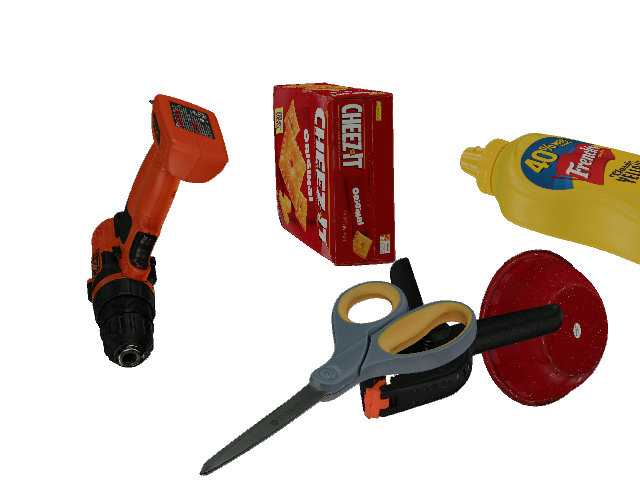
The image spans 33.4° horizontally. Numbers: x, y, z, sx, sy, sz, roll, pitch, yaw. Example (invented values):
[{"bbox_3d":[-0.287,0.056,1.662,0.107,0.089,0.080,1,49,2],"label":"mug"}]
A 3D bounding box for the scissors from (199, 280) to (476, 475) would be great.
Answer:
[{"bbox_3d":[0.000,0.070,0.616,0.201,0.016,0.096,-19,34,-27],"label":"scissors"}]

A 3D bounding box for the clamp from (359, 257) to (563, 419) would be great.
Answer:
[{"bbox_3d":[0.086,0.080,0.898,0.165,0.036,0.209,21,35,33],"label":"clamp"}]

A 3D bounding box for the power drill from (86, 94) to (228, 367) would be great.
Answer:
[{"bbox_3d":[-0.139,-0.011,0.878,0.057,0.188,0.184,17,27,-26],"label":"power drill"}]

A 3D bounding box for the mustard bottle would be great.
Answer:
[{"bbox_3d":[0.181,-0.033,0.731,0.192,0.058,0.096,19,38,35],"label":"mustard bottle"}]

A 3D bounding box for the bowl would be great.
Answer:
[{"bbox_3d":[0.238,0.089,1.076,0.161,0.162,0.055,0,-1,-32],"label":"bowl"}]

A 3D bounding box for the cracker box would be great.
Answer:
[{"bbox_3d":[0.009,-0.075,1.098,0.072,0.164,0.214,-6,12,-15],"label":"cracker box"}]
